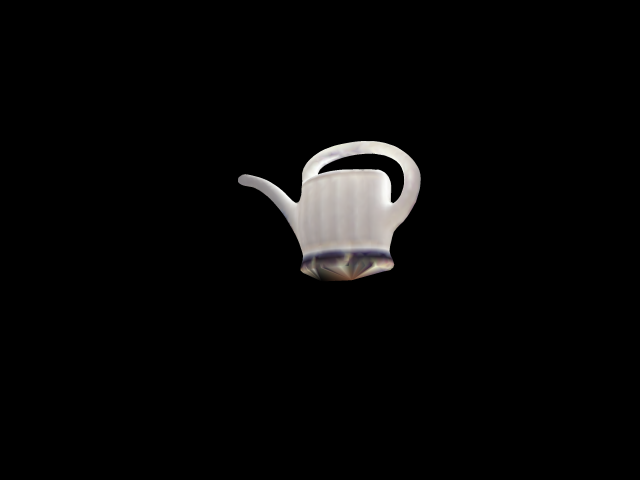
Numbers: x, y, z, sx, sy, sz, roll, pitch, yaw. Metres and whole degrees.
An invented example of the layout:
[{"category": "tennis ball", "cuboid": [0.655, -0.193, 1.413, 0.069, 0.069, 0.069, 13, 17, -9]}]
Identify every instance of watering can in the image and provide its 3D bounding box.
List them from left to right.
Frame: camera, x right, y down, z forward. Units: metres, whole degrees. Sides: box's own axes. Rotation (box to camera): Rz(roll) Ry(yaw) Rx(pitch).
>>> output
[{"category": "watering can", "cuboid": [0.003, -0.043, 0.850, 0.346, 0.227, 0.103, -7, -15, 31]}]
